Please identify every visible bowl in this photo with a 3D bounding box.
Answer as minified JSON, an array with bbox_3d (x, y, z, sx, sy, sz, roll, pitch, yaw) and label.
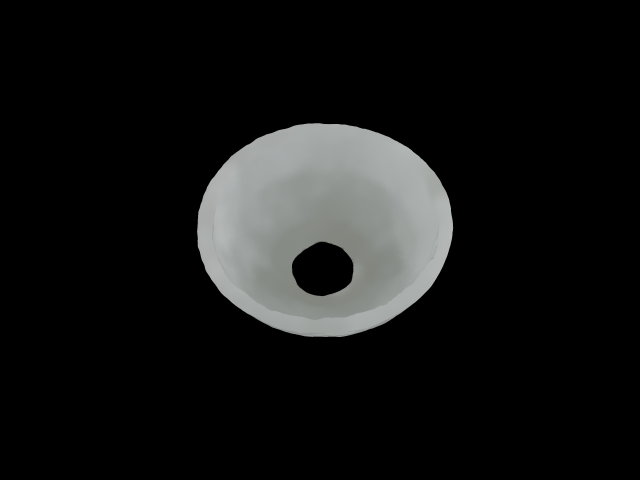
[{"bbox_3d":[0.004,0.001,0.400,0.167,0.075,0.167,0,56,0],"label":"bowl"}]
